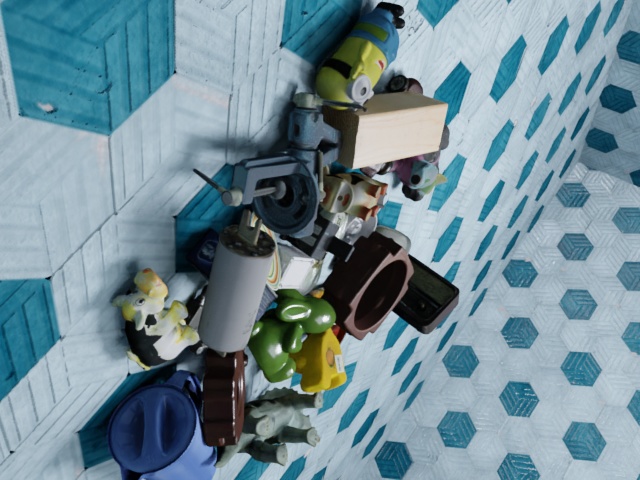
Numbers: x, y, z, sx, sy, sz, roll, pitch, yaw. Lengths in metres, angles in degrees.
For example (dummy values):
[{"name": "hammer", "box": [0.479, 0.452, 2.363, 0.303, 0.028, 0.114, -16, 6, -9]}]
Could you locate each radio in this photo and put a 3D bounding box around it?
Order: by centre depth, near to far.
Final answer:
[{"name": "radio", "box": [0.215, 0.118, 1.324, 0.131, 0.230, 0.073, -46, 150, -14]}]

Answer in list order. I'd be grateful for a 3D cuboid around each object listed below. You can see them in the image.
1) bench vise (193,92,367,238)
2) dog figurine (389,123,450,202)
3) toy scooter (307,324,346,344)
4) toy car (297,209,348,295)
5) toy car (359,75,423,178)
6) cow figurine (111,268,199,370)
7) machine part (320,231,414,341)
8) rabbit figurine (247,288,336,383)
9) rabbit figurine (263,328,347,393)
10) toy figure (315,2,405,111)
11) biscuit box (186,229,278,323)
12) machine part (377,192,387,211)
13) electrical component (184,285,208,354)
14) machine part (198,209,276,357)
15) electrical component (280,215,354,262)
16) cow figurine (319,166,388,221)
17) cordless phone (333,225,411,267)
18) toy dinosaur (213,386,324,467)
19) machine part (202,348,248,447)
[{"name": "bench vise", "box": [-0.051, -0.099, 0.764, 0.240, 0.129, 0.223, -22, 134, -56]}, {"name": "dog figurine", "box": [0.227, -0.177, 1.175, 0.219, 0.109, 0.191, -1, 116, -64]}, {"name": "toy scooter", "box": [0.016, 0.213, 1.253, 0.184, 0.075, 0.135, -14, 129, -60]}, {"name": "toy car", "box": [-0.013, 0.027, 1.026, 0.073, 0.056, 0.201, 9, 109, -62]}, {"name": "toy car", "box": [0.130, -0.214, 1.020, 0.089, 0.053, 0.202, 26, 96, -49]}, {"name": "cow figurine", "box": [-0.233, 0.109, 0.729, 0.098, 0.068, 0.167, -39, 147, -22]}, {"name": "machine part", "box": [0.097, 0.096, 1.122, 0.201, 0.087, 0.201, -52, 147, -9]}, {"name": "rabbit figurine", "box": [-0.058, 0.150, 0.997, 0.170, 0.121, 0.158, -27, 127, -8]}, {"name": "rabbit figurine", "box": [-0.051, 0.240, 1.102, 0.122, 0.173, 0.162, -5, 78, -59]}, {"name": "toy figure", "box": [0.063, -0.275, 0.815, 0.082, 0.089, 0.180, 40, 73, -47]}, {"name": "biscuit box", "box": [-0.134, 0.062, 0.850, 0.063, 0.059, 0.202, -50, 153, -14]}, {"name": "machine part", "box": [0.102, -0.052, 1.162, 0.138, 0.039, 0.084, -64, 158, 9]}, {"name": "electrical component", "box": [-0.183, 0.127, 0.852, 0.102, 0.045, 0.078, -55, 155, -8]}, {"name": "machine part", "box": [-0.115, 0.068, 0.732, 0.079, 0.079, 0.243, -22, 139, -50]}, {"name": "electrical component", "box": [-0.002, -0.003, 0.944, 0.075, 0.119, 0.047, -58, 154, 5]}, {"name": "cow figurine", "box": [0.041, -0.086, 0.948, 0.195, 0.127, 0.085, -25, 135, -71]}, {"name": "cordless phone", "box": [0.111, 0.030, 1.231, 0.184, 0.089, 0.146, 15, 106, -45]}, {"name": "toy dinosaur", "box": [-0.125, 0.374, 1.078, 0.404, 0.192, 0.131, 12, 70, -54]}, {"name": "machine part", "box": [-0.157, 0.253, 0.903, 0.179, 0.056, 0.179, -176, -94, -89]}]
